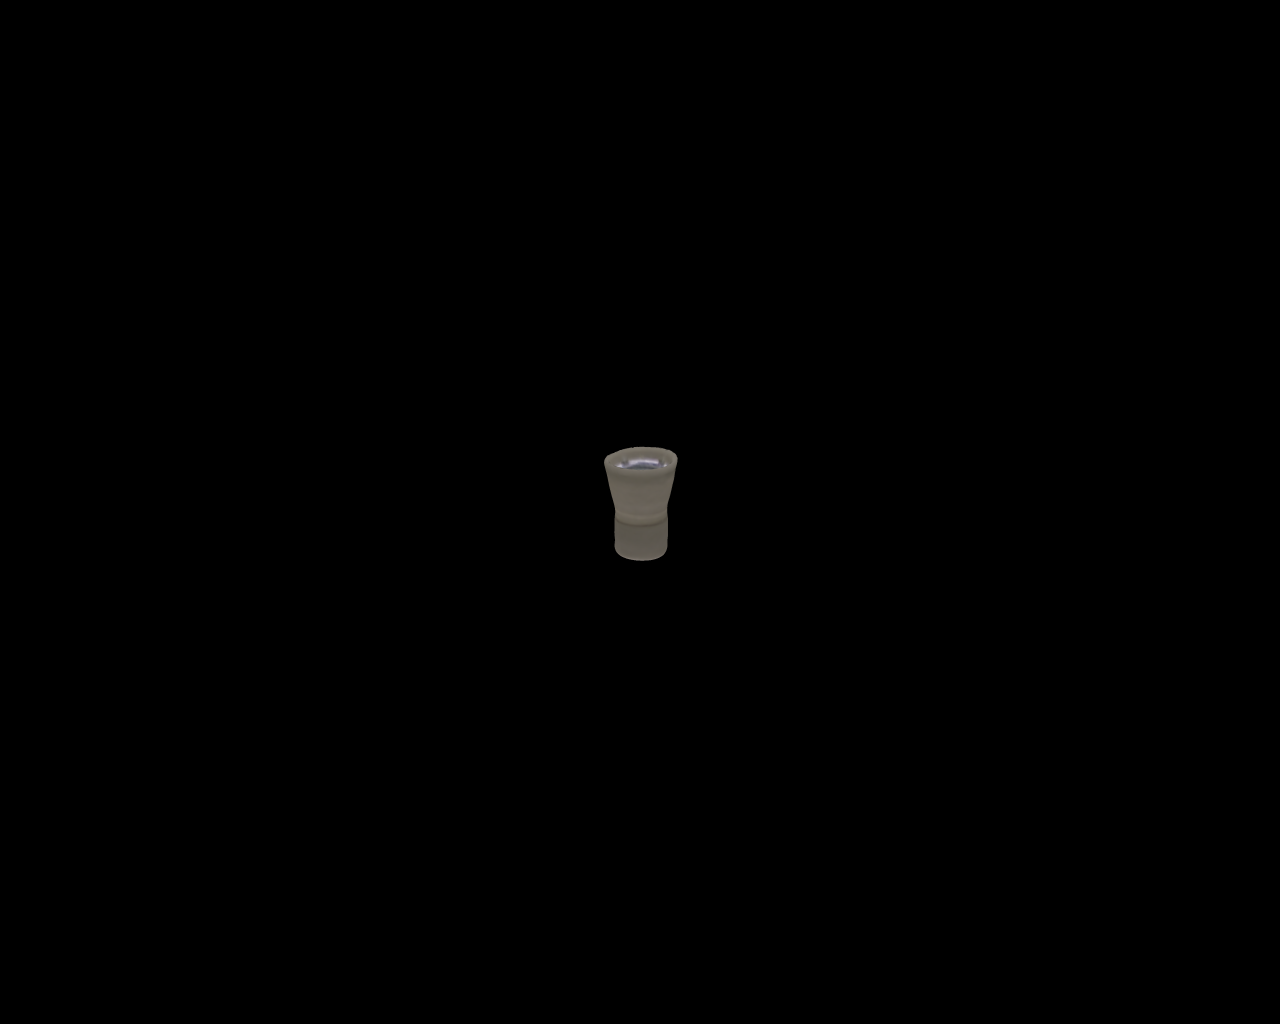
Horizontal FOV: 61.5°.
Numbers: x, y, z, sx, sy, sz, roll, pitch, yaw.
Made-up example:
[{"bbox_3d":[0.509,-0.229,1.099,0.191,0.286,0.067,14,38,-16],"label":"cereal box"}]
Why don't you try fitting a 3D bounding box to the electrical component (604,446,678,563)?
[{"bbox_3d":[0.001,-0.003,0.650,0.044,0.065,0.044,0,22,0],"label":"electrical component"}]
